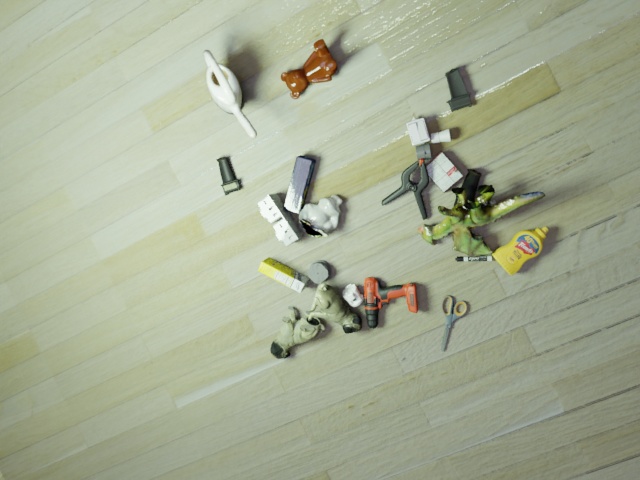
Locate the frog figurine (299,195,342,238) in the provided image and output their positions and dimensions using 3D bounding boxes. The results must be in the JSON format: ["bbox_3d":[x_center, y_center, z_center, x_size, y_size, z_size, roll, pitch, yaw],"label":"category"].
[{"bbox_3d":[0.006,-0.092,1.829,0.138,0.162,0.120,25,-25,11],"label":"frog figurine"}]

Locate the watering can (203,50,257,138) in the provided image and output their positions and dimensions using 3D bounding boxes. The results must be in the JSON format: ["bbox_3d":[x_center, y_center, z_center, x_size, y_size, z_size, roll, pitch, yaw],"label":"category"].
[{"bbox_3d":[-0.310,-0.487,1.779,0.104,0.347,0.224,-28,1,-5],"label":"watering can"}]

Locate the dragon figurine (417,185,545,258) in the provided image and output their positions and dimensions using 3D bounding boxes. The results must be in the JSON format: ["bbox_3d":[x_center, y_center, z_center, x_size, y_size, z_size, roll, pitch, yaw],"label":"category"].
[{"bbox_3d":[0.522,-0.048,1.704,0.410,0.237,0.125,0,37,21],"label":"dragon figurine"}]
